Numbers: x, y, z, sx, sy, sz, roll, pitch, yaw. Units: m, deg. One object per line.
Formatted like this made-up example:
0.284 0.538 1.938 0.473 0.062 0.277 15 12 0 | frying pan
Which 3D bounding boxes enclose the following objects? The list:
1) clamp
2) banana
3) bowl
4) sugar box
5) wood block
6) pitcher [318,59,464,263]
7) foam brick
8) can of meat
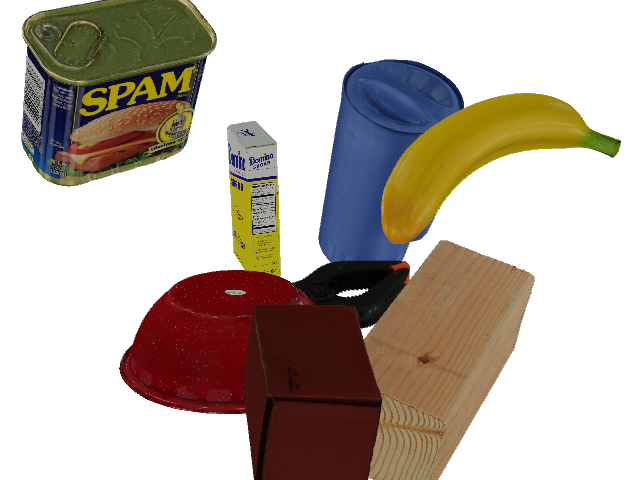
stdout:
-0.001 0.069 1.042 0.209 0.036 0.165 -13 36 -15 | clamp
0.099 -0.054 0.654 0.197 0.037 0.070 -23 46 -31 | banana
-0.061 0.062 0.753 0.162 0.055 0.162 1 18 0 | bowl
-0.082 -0.049 1.312 0.048 0.176 0.093 -11 26 -16 | sugar box
0.091 0.097 0.863 0.091 0.090 0.205 22 38 19 | wood block
0.073 -0.068 1.207 0.145 0.243 0.149 21 44 8 | pitcher
-0.006 0.071 0.495 0.053 0.051 0.078 3 28 -9 | foam brick
-0.116 -0.084 0.600 0.101 0.057 0.084 -20 -31 -32 | can of meat
